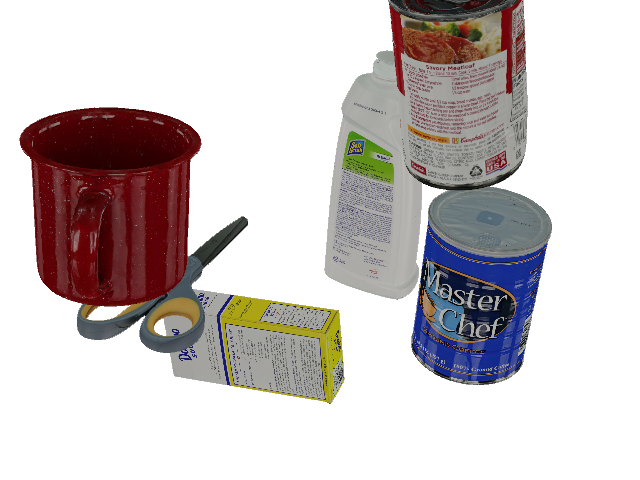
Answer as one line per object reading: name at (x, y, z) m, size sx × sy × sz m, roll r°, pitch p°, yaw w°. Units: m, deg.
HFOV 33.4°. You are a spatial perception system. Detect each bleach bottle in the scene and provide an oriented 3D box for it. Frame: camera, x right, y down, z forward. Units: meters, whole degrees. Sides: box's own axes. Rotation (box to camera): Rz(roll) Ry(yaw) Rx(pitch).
bleach bottle at (0.064, -0.067, 1.076) m, size 0.103 × 0.251 × 0.068 m, roll 17°, pitch 34°, yaw 16°

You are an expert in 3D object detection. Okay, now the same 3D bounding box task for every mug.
mug at (-0.111, -0.012, 0.562) m, size 0.093 × 0.081 × 0.117 m, roll 3°, pitch 26°, yaw -3°

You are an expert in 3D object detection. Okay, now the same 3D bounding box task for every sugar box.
sugar box at (-0.067, 0.104, 1.072) m, size 0.176 × 0.093 × 0.048 m, roll 9°, pitch 35°, yaw 20°

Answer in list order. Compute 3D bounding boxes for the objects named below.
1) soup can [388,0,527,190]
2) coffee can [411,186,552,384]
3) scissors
soup can at (0.073, -0.086, 0.557) m, size 0.068 × 0.102 × 0.068 m, roll -6°, pitch 36°, yaw 4°
coffee can at (0.136, 0.038, 0.921) m, size 0.103 × 0.140 × 0.103 m, roll 3°, pitch 33°, yaw -2°
scissors at (-0.089, 0.031, 0.793) m, size 0.096 × 0.016 × 0.201 m, roll 24°, pitch 35°, yaw 32°
